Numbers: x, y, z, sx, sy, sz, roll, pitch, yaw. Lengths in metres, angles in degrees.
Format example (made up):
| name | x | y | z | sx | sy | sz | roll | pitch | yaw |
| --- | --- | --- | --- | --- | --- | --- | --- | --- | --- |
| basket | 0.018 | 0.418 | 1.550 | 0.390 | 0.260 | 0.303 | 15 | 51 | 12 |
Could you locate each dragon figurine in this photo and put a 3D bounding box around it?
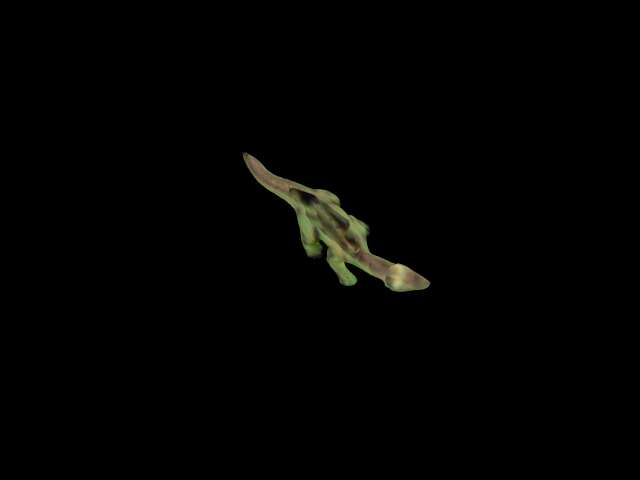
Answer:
| name | x | y | z | sx | sy | sz | roll | pitch | yaw |
| --- | --- | --- | --- | --- | --- | --- | --- | --- | --- |
| dragon figurine | 0.003 | -0.043 | 0.850 | 0.412 | 0.123 | 0.240 | 39 | -7 | 7 |
